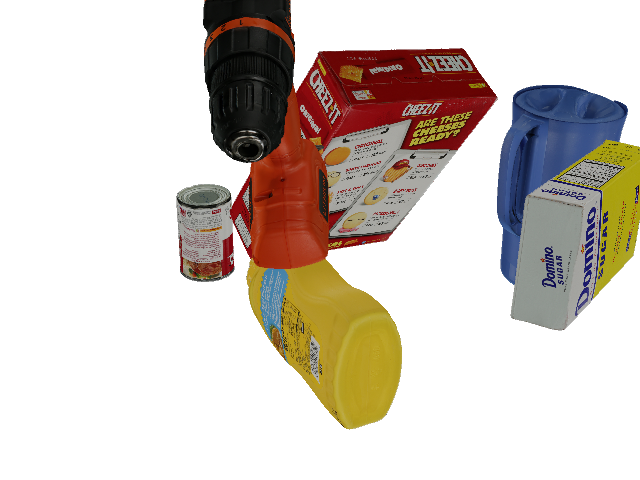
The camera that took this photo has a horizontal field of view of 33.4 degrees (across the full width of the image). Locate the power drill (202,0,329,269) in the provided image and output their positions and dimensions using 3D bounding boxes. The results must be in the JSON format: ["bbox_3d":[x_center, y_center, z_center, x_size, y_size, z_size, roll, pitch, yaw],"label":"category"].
[{"bbox_3d":[-0.031,-0.069,0.670,0.057,0.184,0.187,-4,-43,4],"label":"power drill"}]

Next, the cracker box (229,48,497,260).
[{"bbox_3d":[0.032,-0.076,0.959,0.163,0.072,0.214,-9,-32,-35],"label":"cracker box"}]

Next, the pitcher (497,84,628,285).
[{"bbox_3d":[0.279,-0.057,1.299,0.149,0.243,0.145,4,27,1],"label":"pitcher"}]

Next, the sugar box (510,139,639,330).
[{"bbox_3d":[0.193,-0.008,0.776,0.048,0.093,0.176,14,24,25],"label":"sugar box"}]

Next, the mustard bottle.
[{"bbox_3d":[-0.009,0.057,0.825,0.058,0.096,0.192,-14,30,-24],"label":"mustard bottle"}]

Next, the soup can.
[{"bbox_3d":[-0.141,-0.010,1.304,0.068,0.102,0.068,0,26,0],"label":"soup can"}]
